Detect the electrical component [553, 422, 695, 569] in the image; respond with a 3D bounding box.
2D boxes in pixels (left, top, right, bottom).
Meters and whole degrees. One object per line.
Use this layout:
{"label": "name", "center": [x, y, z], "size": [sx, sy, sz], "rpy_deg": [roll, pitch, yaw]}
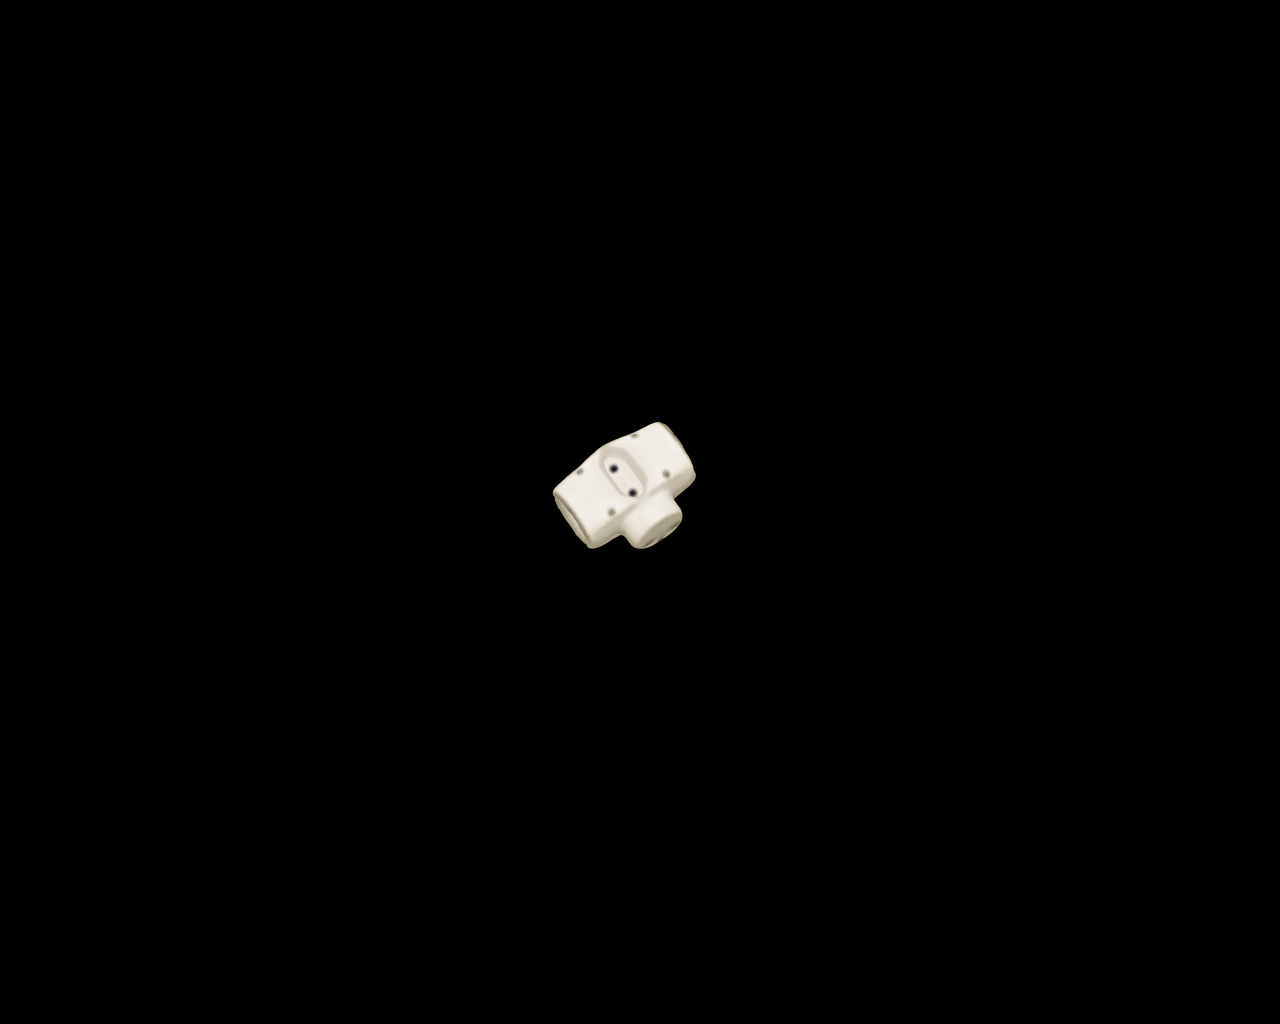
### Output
{"label": "electrical component", "center": [0.001, -0.003, 0.650], "size": [0.077, 0.079, 0.043], "rpy_deg": [-33, -16, -11]}
